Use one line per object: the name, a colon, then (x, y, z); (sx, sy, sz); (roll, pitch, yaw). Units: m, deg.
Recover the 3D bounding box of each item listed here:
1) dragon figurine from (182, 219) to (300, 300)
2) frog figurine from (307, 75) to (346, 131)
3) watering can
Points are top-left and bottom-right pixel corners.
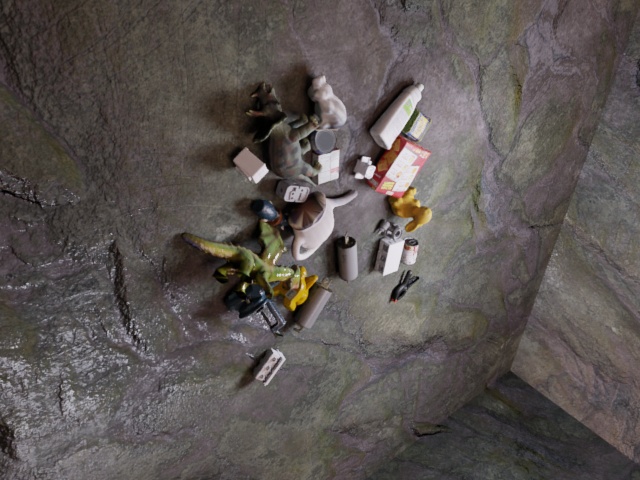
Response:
dragon figurine: (-0.212, 0.039, 1.610); (0.406, 0.121, 0.248); (45, 48, -20)
frog figurine: (0.023, -0.412, 1.545); (0.139, 0.123, 0.157); (-47, 144, -64)
watering can: (0.005, -0.088, 1.753); (0.352, 0.105, 0.220); (-53, 152, -18)
